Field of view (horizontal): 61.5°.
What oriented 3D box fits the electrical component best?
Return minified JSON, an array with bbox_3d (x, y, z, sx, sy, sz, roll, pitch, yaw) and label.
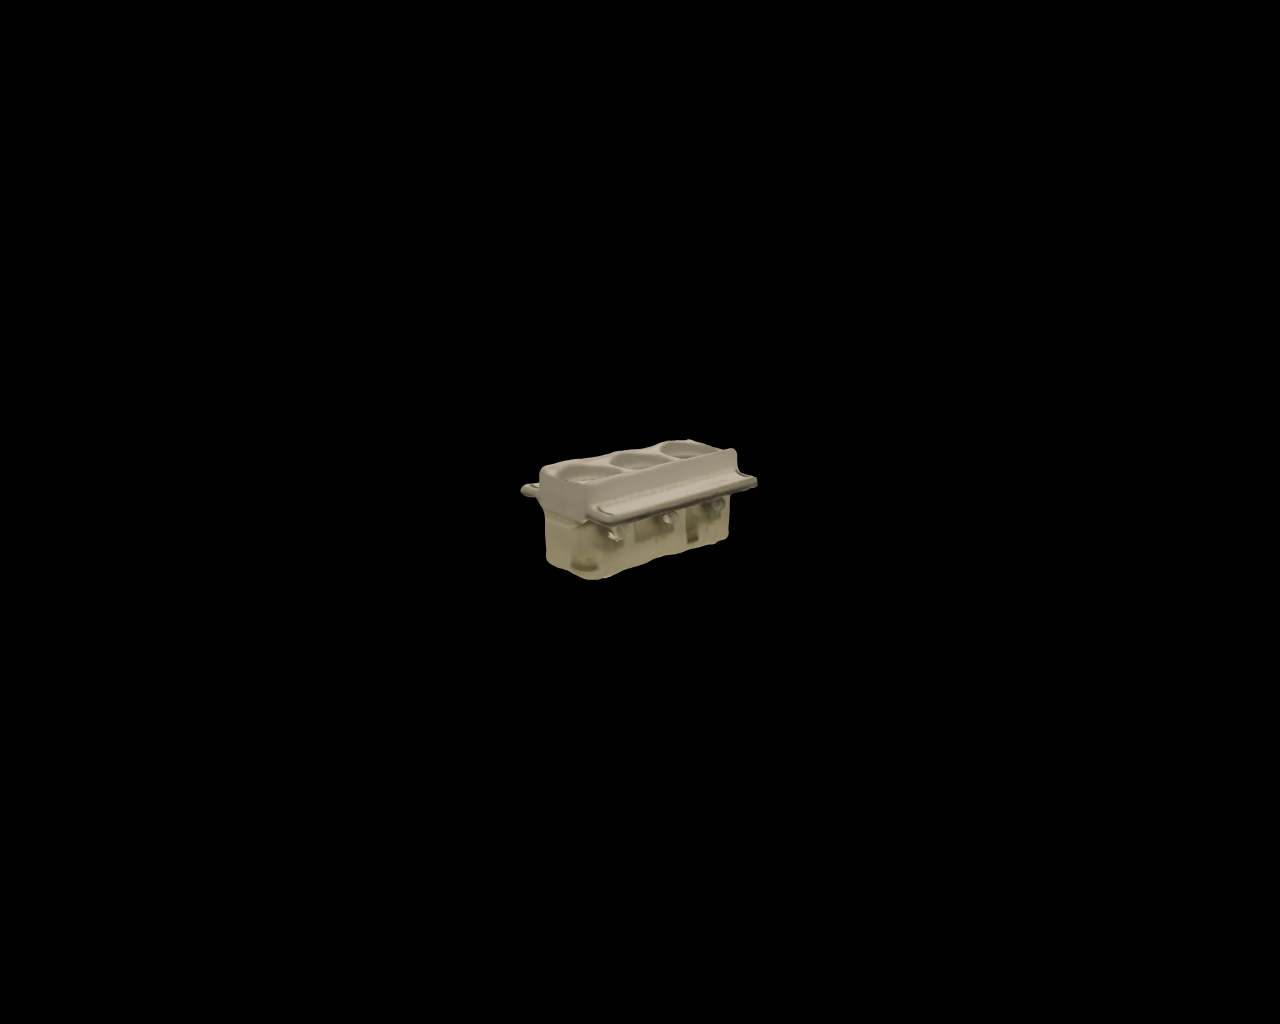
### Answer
[{"bbox_3d":[0.001,-0.003,0.650,0.121,0.063,0.079,-15,22,-40],"label":"electrical component"}]
